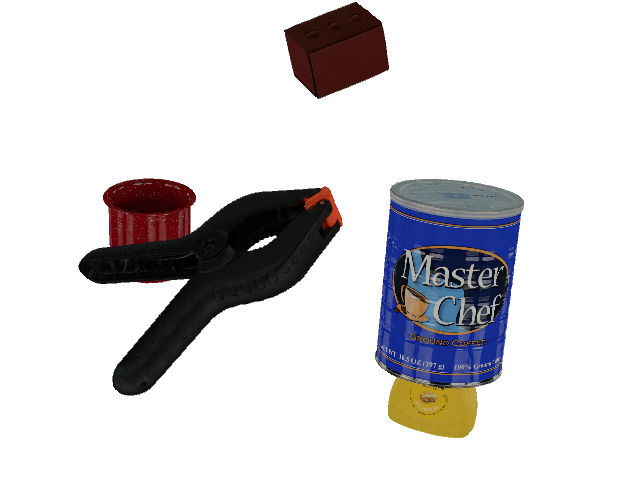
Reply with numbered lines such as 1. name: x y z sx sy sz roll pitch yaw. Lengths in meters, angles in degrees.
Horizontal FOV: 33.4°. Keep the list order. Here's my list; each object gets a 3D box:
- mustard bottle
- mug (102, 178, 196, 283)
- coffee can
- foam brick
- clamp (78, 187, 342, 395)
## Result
1. mustard bottle: 0.133 0.115 1.171 0.096 0.192 0.058 12 14 22
2. mug: -0.173 -0.014 1.101 0.093 0.081 0.117 5 26 3
3. coffee can: 0.099 0.031 0.836 0.103 0.140 0.103 4 15 -1
4. foam brick: 0.016 -0.174 0.975 0.078 0.051 0.053 -25 41 -14
5. clamp: -0.065 0.024 0.648 0.171 0.120 0.039 -23 -40 6
